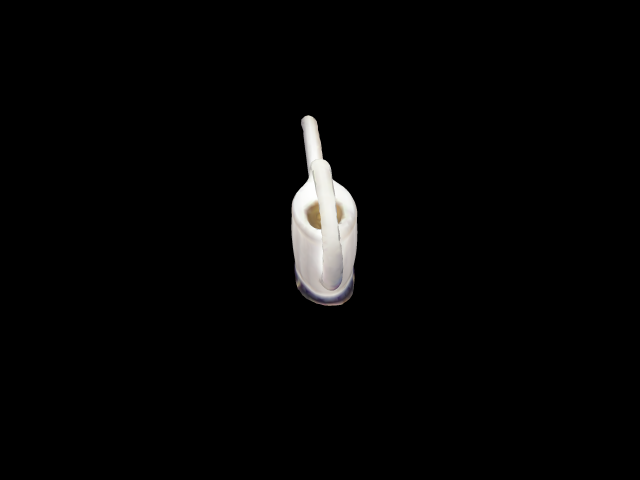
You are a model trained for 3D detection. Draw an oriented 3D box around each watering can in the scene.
[{"bbox_3d":[0.003,-0.043,0.850,0.104,0.219,0.356,-4,41,-4],"label":"watering can"}]
